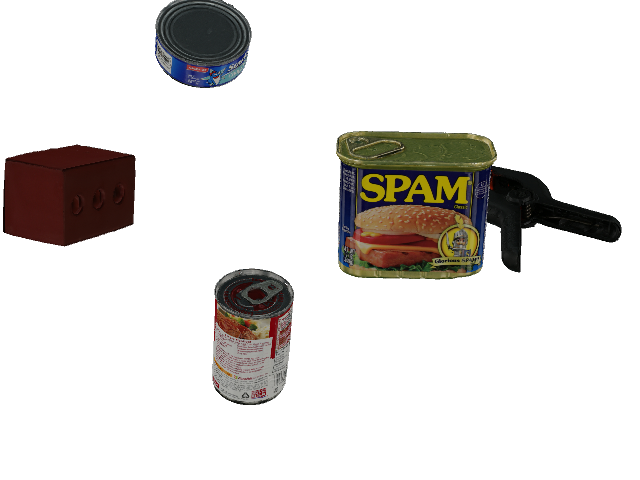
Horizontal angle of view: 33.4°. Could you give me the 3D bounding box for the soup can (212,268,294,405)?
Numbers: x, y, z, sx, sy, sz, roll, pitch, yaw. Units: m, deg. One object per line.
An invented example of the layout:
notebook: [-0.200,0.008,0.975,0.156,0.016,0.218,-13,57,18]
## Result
soup can: [-0.060,0.085,0.935,0.068,0.102,0.068,4,34,-3]

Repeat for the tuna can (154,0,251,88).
tuna can: [-0.107,-0.179,0.965,0.086,0.086,0.034,0,-35,-12]

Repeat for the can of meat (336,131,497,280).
can of meat: [0.060,-0.023,0.700,0.102,0.084,0.057,1,25,1]

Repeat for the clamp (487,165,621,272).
clamp: [0.207,-0.030,1.032,0.120,0.039,0.171,-7,34,-12]

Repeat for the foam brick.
foam brick: [-0.170,-0.032,0.727,0.051,0.053,0.078,13,18,25]
